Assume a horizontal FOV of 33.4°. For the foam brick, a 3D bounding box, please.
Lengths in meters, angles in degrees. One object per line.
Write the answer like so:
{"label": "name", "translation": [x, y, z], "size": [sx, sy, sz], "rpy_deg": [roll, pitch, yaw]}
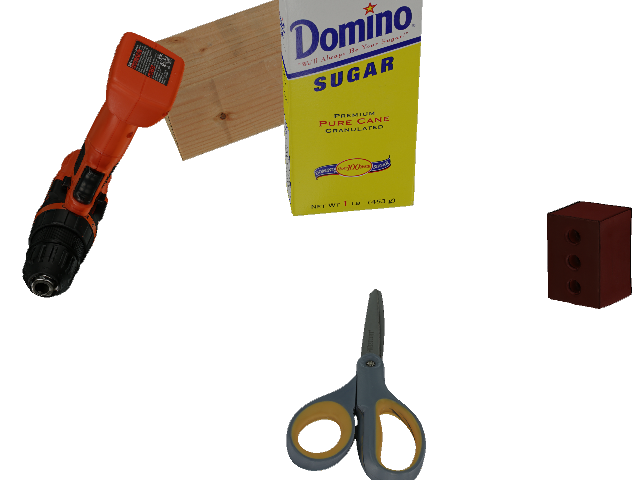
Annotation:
{"label": "foam brick", "translation": [0.225, 0.011, 0.892], "size": [0.051, 0.078, 0.053], "rpy_deg": [-20, 22, -41]}

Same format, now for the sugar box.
{"label": "sugar box", "translation": [0.020, -0.103, 0.739], "size": [0.093, 0.176, 0.048], "rpy_deg": [-6, 39, -5]}

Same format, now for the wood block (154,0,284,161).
{"label": "wood block", "translation": [-0.063, -0.171, 1.071], "size": [0.206, 0.091, 0.090], "rpy_deg": [-21, 46, -7]}

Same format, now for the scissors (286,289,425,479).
{"label": "scissors", "translation": [0.016, 0.094, 0.723], "size": [0.096, 0.016, 0.202], "rpy_deg": [-4, 32, -9]}

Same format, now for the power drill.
{"label": "power drill", "translation": [-0.181, -0.063, 0.869], "size": [0.057, 0.188, 0.184], "rpy_deg": [26, 32, -18]}
